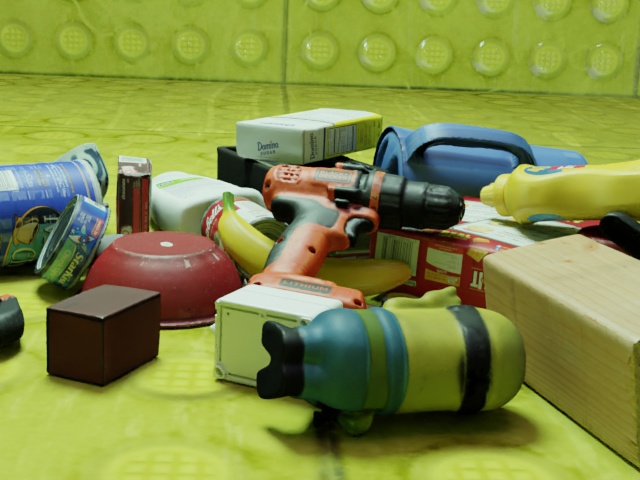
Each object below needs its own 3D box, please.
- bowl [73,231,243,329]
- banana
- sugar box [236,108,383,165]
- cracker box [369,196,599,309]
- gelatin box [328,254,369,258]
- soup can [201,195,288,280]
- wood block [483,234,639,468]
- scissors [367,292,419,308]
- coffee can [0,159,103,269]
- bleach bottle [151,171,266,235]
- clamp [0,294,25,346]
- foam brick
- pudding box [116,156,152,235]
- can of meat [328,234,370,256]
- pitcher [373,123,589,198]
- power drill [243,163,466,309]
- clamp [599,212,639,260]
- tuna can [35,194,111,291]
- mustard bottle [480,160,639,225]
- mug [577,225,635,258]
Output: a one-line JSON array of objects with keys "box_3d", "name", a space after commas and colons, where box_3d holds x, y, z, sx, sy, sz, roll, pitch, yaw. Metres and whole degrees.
[{"box_3d": [-0.141, 0.029, 0.960, 0.162, 0.055, 0.162, 3, 14, -1], "name": "bowl"}, {"box_3d": [-0.018, 0.016, 0.974, 0.198, 0.069, 0.037, 23, -13, 13], "name": "banana"}, {"box_3d": [-0.009, -0.120, 1.225, 0.093, 0.048, 0.175, 10, 18, 31], "name": "sugar box"}, {"box_3d": [0.169, 0.015, 1.041, 0.164, 0.072, 0.213, 12, 16, 31], "name": "cracker box"}, {"box_3d": [0.018, 0.019, 1.079, 0.089, 0.030, 0.073, -6, 17, -38], "name": "gelatin box"}, {"box_3d": [-0.072, -0.001, 1.069, 0.068, 0.068, 0.102, -4, 16, -24], "name": "soup can"}, {"box_3d": [0.203, 0.069, 0.756, 0.090, 0.091, 0.206, -12, 17, -15], "name": "wood block"}, {"box_3d": [0.078, 0.078, 0.879, 0.096, 0.016, 0.202, -2, 14, -13], "name": "scissors"}, {"box_3d": [-0.297, -0.024, 1.049, 0.140, 0.103, 0.103, -7, 17, -33], "name": "coffee can"}, {"box_3d": [-0.144, -0.042, 1.230, 0.102, 0.068, 0.251, -10, 15, -18], "name": "bleach bottle"}, {"box_3d": [-0.268, 0.072, 0.794, 0.120, 0.039, 0.171, 9, 15, 23], "name": "clamp"}, {"box_3d": [-0.162, 0.069, 0.800, 0.053, 0.051, 0.078, 8, 15, 23], "name": "foam brick"}, {"box_3d": [-0.202, -0.038, 1.152, 0.039, 0.090, 0.113, 2, 13, -9], "name": "pudding box"}, {"box_3d": [0.021, -0.028, 1.055, 0.101, 0.057, 0.084, -4, 31, -36], "name": "can of meat"}, {"box_3d": [0.187, -0.063, 1.225, 0.242, 0.145, 0.149, 3, 11, -12], "name": "pitcher"}, {"box_3d": [0.023, 0.008, 0.915, 0.184, 0.057, 0.187, 6, 41, 13], "name": "power drill"}, {"box_3d": [0.330, 0.064, 0.864, 0.210, 0.036, 0.164, 14, 49, -11], "name": "clamp"}, {"box_3d": [-0.228, 0.002, 0.981, 0.033, 0.086, 0.086, 29, 5, -20], "name": "tuna can"}, {"box_3d": [0.232, -0.043, 0.972, 0.192, 0.058, 0.096, -1, 4, 41], "name": "mustard bottle"}, {"box_3d": [0.278, 0.033, 0.958, 0.117, 0.081, 0.093, 0, 14, -12], "name": "mug"}]
